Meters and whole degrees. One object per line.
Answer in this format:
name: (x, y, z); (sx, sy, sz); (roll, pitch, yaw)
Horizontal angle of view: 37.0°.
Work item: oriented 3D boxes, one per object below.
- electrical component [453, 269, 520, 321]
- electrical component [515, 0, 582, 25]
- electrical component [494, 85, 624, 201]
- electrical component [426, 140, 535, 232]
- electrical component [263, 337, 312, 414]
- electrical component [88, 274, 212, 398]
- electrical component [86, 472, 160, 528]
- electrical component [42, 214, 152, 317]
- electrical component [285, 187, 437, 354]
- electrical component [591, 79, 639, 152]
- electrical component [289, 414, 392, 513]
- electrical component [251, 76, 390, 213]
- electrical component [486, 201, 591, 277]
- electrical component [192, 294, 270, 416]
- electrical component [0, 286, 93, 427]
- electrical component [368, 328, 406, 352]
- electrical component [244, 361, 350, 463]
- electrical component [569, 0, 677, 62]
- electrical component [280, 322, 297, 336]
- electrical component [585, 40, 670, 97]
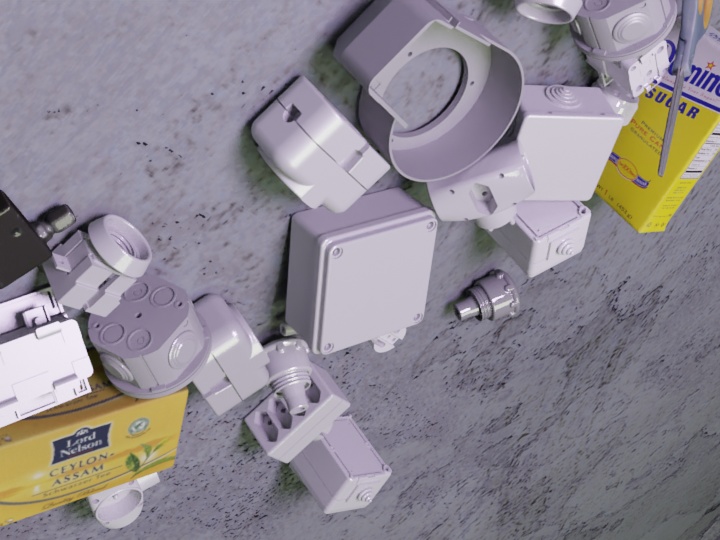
electrical component: (0.122, 0.030, 1.050); (0.062, 0.048, 0.048); (-22, 144, -13)
electrical component: (0.135, -0.206, 0.754); (0.048, 0.066, 0.055); (19, 83, -53)
electrical component: (0.158, -0.106, 0.893); (0.100, 0.048, 0.099); (-1, 135, -16)
electrical component: (0.102, -0.059, 0.861); (0.077, 0.043, 0.079); (-17, 136, 16)
electrical component: (-0.061, 0.091, 0.920); (0.048, 0.062, 0.048); (-17, 157, -7)
electrical component: (-0.150, 0.047, 0.769); (0.080, 0.080, 0.051); (-31, 141, -13)
electrical component: (-0.195, 0.173, 0.908); (0.079, 0.044, 0.077); (-27, 145, -19)
electrical component: (-0.173, -0.004, 0.717); (0.055, 0.048, 0.066); (-41, 148, 16)
electrical component: (0.000, 0.000, 0.865); (0.109, 0.056, 0.108); (-16, 129, -31)
electrical component: (0.212, -0.133, 0.938); (0.045, 0.045, 0.055); (-7, 135, -40)
electrical component: (-0.020, 0.198, 1.063); (0.062, 0.096, 0.061); (4, 128, -47)
electrical component: (-0.030, -0.083, 0.753); (0.059, 0.053, 0.095); (-43, 147, 6)
electrical component: (0.156, -0.040, 0.949); (0.062, 0.096, 0.061); (-26, 146, -18)
electrical component: (-0.111, 0.065, 0.852); (0.059, 0.053, 0.095); (-33, 147, -9)
electrical component: (-0.243, 0.068, 0.705); (0.121, 0.063, 0.078); (-21, 103, -26)
electrical component: (0.014, 0.045, 0.959); (0.040, 0.046, 0.040); (-25, 144, -20)
electrical component: (-0.050, 0.137, 1.006); (0.083, 0.047, 0.076); (-43, 147, 5)
electrical component: (0.194, -0.201, 0.807); (0.080, 0.080, 0.051); (-40, 143, 1)
electrical component: (-0.039, 0.045, 0.916); (0.061, 0.035, 0.035); (-12, 138, -31)
electrical component: (0.215, -0.178, 0.871); (0.042, 0.063, 0.081); (-40, 147, -1)
